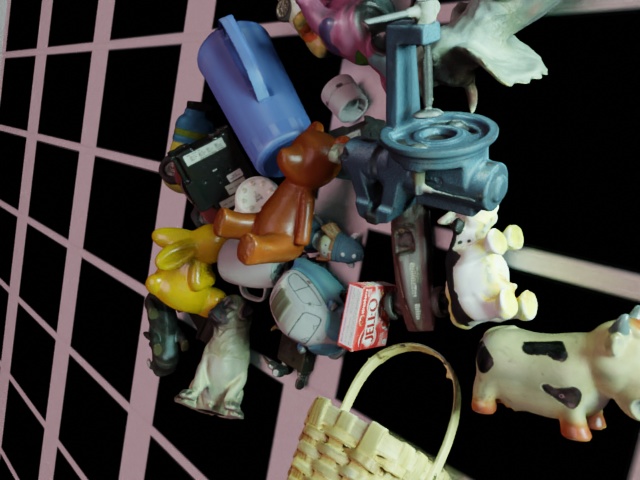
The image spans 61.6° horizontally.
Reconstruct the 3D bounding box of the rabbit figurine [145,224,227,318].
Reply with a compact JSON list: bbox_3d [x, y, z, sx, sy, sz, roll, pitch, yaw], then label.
[{"bbox_3d":[-0.220,0.032,0.946,0.173,0.162,0.122,-45,40,20],"label":"rabbit figurine"}]

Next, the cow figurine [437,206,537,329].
[{"bbox_3d":[0.180,0.015,0.620,0.098,0.068,0.167,-22,71,48],"label":"cow figurine"}]

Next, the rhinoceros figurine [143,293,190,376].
[{"bbox_3d":[-0.314,0.186,1.066,0.112,0.073,0.190,23,119,49],"label":"rhinoceros figurine"}]

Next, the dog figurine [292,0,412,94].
[{"bbox_3d":[0.067,-0.264,0.722,0.108,0.191,0.219,-40,83,-5],"label":"dog figurine"}]

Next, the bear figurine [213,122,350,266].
[{"bbox_3d":[-0.045,-0.068,0.732,0.120,0.132,0.195,43,118,43],"label":"bear figurine"}]

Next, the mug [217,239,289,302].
[{"bbox_3d":[-0.106,0.053,0.894,0.107,0.081,0.109,10,107,37],"label":"mug"}]

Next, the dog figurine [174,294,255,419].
[{"bbox_3d":[-0.166,0.206,0.951,0.172,0.121,0.190,131,156,-58],"label":"dog figurine"}]

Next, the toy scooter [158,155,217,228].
[{"bbox_3d":[-0.197,-0.104,0.979,0.135,0.075,0.184,-36,89,9],"label":"toy scooter"}]

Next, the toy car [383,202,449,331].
[{"bbox_3d":[0.117,0.016,0.689,0.089,0.053,0.202,-9,79,41],"label":"toy car"}]

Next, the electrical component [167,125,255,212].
[{"bbox_3d":[-0.175,-0.110,0.903,0.134,0.115,0.058,67,171,-27],"label":"electrical component"}]

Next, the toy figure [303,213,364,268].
[{"bbox_3d":[-0.001,-0.001,0.807,0.155,0.058,0.064,27,146,41],"label":"toy figure"}]

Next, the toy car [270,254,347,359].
[{"bbox_3d":[-0.019,0.095,0.786,0.162,0.103,0.109,52,121,31],"label":"toy car"}]

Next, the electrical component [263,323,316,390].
[{"bbox_3d":[-0.047,0.175,0.848,0.078,0.045,0.102,30,109,43],"label":"electrical component"}]

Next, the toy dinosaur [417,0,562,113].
[{"bbox_3d":[0.226,-0.312,0.545,0.404,0.192,0.131,-52,33,11],"label":"toy dinosaur"}]

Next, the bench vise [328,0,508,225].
[{"bbox_3d":[0.096,-0.128,0.576,0.224,0.129,0.240,31,138,47],"label":"bench vise"}]

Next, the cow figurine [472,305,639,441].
[{"bbox_3d":[0.249,0.126,0.533,0.195,0.085,0.127,1,94,46],"label":"cow figurine"}]

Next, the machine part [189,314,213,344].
[{"bbox_3d":[-0.230,0.144,1.039,0.139,0.039,0.084,45,123,35],"label":"machine part"}]

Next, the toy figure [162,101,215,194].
[{"bbox_3d":[-0.253,-0.179,1.042,0.082,0.089,0.180,-95,15,-76],"label":"toy figure"}]

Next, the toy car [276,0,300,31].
[{"bbox_3d":[-0.044,-0.408,0.859,0.056,0.073,0.202,-38,62,41],"label":"toy car"}]

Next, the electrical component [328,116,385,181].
[{"bbox_3d":[0.041,-0.123,0.776,0.119,0.047,0.075,-20,73,43],"label":"electrical component"}]
